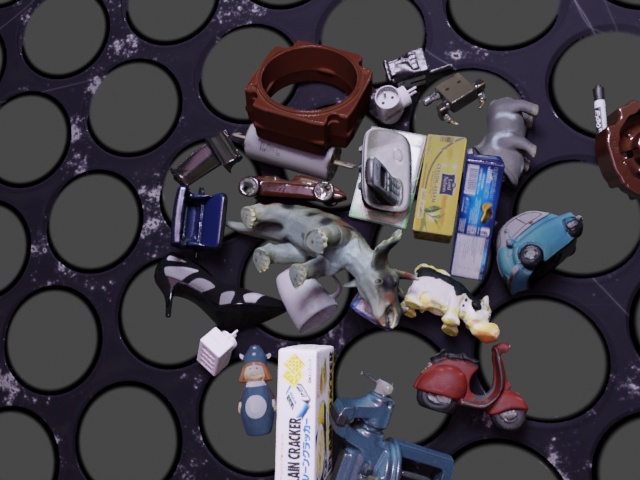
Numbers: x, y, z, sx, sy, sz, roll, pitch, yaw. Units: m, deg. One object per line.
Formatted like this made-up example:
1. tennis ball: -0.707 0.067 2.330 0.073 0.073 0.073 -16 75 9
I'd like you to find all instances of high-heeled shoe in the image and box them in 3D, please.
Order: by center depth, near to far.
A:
1. high-heeled shoe: -0.185 0.084 1.005 0.249 0.086 0.145 1 50 -6

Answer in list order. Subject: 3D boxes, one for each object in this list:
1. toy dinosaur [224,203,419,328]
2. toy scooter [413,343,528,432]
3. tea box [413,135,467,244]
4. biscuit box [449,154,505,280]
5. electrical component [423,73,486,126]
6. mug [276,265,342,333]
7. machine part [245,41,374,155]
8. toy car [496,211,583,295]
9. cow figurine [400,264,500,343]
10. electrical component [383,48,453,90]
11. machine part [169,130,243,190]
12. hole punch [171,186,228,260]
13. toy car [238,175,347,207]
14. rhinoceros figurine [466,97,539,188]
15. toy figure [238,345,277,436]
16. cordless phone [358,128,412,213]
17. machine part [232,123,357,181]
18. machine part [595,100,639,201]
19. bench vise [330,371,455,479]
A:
1. toy dinosaur: -0.006 0.000 0.930 0.405 0.192 0.131 30 115 43
2. toy scooter: 0.252 0.226 0.883 0.184 0.075 0.135 11 81 11
3. tea box: 0.206 -0.085 0.928 0.068 0.098 0.169 8 84 13
4. biscuit box: 0.257 -0.038 0.887 0.059 0.063 0.202 9 110 13
5. electrical component: 0.250 -0.256 0.976 0.102 0.045 0.078 -37 48 1
6. mug: -0.022 0.091 0.953 0.109 0.080 0.107 -42 68 8
7. machine part: -0.018 -0.261 0.964 0.201 0.087 0.201 19 60 13
8. toy car: 0.348 0.005 0.887 0.162 0.109 0.103 -39 59 -6
9. cow figurine: 0.228 0.107 0.909 0.167 0.068 0.098 23 63 12
10. electrical component: 0.178 -0.310 0.980 0.119 0.074 0.047 -17 79 12
11. machine part: -0.224 -0.150 1.050 0.139 0.039 0.084 -31 82 3
12. hole punch: -0.238 -0.037 0.988 0.116 0.092 0.142 -5 81 54
13. toy car: -0.051 -0.093 0.981 0.202 0.089 0.053 4 86 12
14. rhinoceros figurine: 0.314 -0.156 0.931 0.112 0.073 0.190 13 84 11
15. toy figure: -0.112 0.264 0.956 0.064 0.058 0.154 1 77 -29
16. cordless phone: 0.098 -0.128 0.895 0.089 0.184 0.146 0 81 17
17. machine part: -0.050 -0.166 0.998 0.243 0.079 0.079 18 85 12
18. machine part: 0.548 -0.149 0.886 0.179 0.056 0.179 0 84 2
19. bench vise: 0.122 0.346 0.872 0.241 0.129 0.223 20 75 -7
